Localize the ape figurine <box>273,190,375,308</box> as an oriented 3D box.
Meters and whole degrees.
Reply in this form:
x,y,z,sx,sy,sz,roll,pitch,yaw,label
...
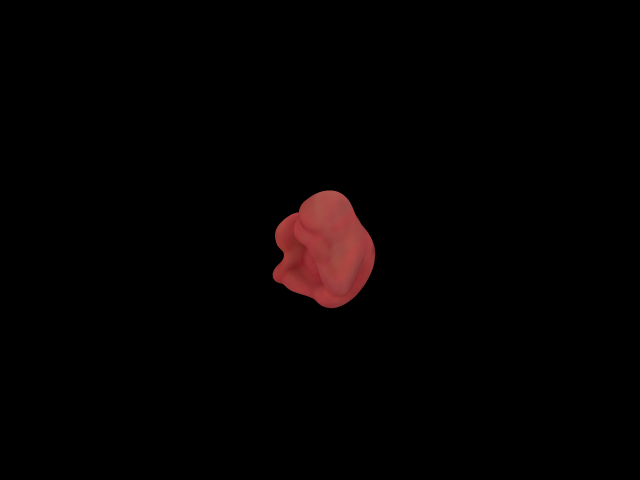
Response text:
x,y,z,sx,sy,sz,roll,pitch,yaw,label
0.004,0.001,0.400,0.076,0.092,0.077,-12,50,-10,ape figurine
